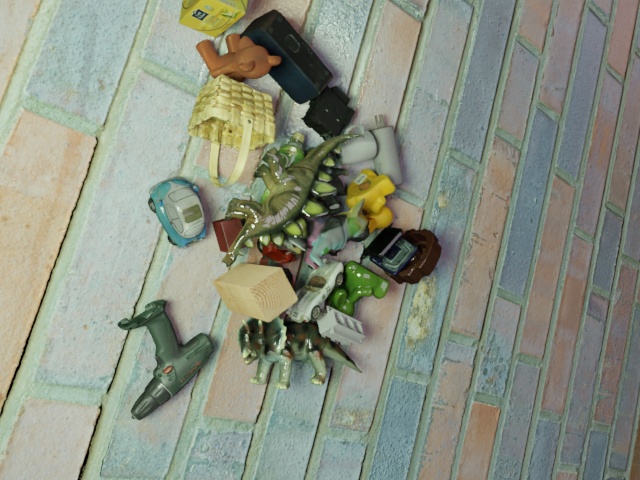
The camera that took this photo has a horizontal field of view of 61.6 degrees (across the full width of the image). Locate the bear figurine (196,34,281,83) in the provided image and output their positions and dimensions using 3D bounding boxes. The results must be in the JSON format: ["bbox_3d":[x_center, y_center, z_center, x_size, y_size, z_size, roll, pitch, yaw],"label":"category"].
[{"bbox_3d":[-0.185,-0.420,1.225,0.120,0.196,0.131,-26,103,-27],"label":"bear figurine"}]

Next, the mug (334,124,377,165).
[{"bbox_3d":[0.091,-0.257,1.473,0.107,0.081,0.109,-26,129,-23],"label":"mug"}]

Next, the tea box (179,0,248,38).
[{"bbox_3d":[-0.239,-0.524,1.203,0.098,0.170,0.068,11,84,-32],"label":"tea box"}]

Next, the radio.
[{"bbox_3d":[-0.082,-0.448,1.331,0.229,0.131,0.073,42,71,-26],"label":"radio"}]

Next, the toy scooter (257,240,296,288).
[{"bbox_3d":[-0.099,0.074,1.323,0.075,0.135,0.183,-16,101,-33],"label":"toy scooter"}]

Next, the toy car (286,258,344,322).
[{"bbox_3d":[-0.010,0.127,1.360,0.202,0.074,0.056,-51,138,-33],"label":"toy car"}]

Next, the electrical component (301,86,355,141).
[{"bbox_3d":[0.026,-0.345,1.448,0.114,0.058,0.134,36,72,-30],"label":"electrical component"}]

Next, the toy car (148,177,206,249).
[{"bbox_3d":[-0.308,-0.062,1.204,0.109,0.103,0.161,-25,102,-30],"label":"toy car"}]

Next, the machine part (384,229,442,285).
[{"bbox_3d":[0.267,0.048,1.547,0.056,0.179,0.179,39,70,-29],"label":"machine part"}]

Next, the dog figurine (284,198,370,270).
[{"bbox_3d":[0.021,-0.038,1.370,0.191,0.108,0.219,43,72,2],"label":"dog figurine"}]

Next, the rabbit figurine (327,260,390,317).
[{"bbox_3d":[0.084,0.150,1.453,0.159,0.121,0.170,27,94,-46],"label":"rabbit figurine"}]

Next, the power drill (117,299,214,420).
[{"bbox_3d":[-0.359,0.252,1.187,0.232,0.086,0.207,-36,106,-29],"label":"power drill"}]

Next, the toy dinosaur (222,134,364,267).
[{"bbox_3d":[-0.069,-0.116,1.274,0.198,0.105,0.471,37,74,-7],"label":"toy dinosaur"}]

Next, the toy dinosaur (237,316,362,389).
[{"bbox_3d":[-0.055,0.271,1.372,0.404,0.131,0.192,3,89,-40],"label":"toy dinosaur"}]

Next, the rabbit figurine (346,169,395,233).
[{"bbox_3d":[0.151,-0.088,1.503,0.162,0.122,0.173,-55,136,-18],"label":"rabbit figurine"}]

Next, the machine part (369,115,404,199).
[{"bbox_3d":[0.189,-0.237,1.544,0.079,0.079,0.243,-17,100,-32],"label":"machine part"}]

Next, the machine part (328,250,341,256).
[{"bbox_3d":[-0.003,-0.004,1.438,0.139,0.039,0.084,31,65,-16],"label":"machine part"}]

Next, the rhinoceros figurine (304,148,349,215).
[{"bbox_3d":[0.016,-0.160,1.433,0.112,0.073,0.190,-32,107,-30],"label":"rhinoceros figurine"}]

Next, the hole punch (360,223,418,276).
[{"bbox_3d":[0.198,0.029,1.518,0.092,0.116,0.142,43,82,-21],"label":"hole punch"}]
